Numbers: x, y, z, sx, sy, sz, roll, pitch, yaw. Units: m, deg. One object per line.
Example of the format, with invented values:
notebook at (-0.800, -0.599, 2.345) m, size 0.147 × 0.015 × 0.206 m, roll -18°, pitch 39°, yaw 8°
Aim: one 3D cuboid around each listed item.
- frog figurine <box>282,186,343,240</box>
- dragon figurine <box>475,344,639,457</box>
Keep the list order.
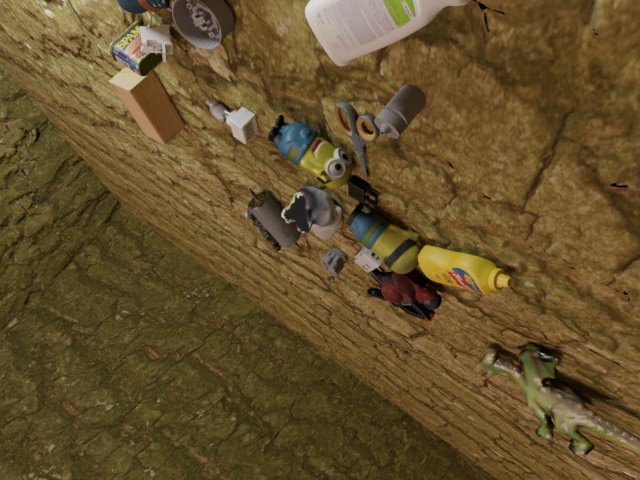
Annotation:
frog figurine at (0.004, -0.063, 1.246) m, size 0.159 × 0.123 × 0.137 m, roll 7°, pitch 179°, yaw -44°
dragon figurine at (0.521, 0.336, 1.136) m, size 0.240 × 0.124 × 0.410 m, roll 56°, pitch 156°, yaw -20°
